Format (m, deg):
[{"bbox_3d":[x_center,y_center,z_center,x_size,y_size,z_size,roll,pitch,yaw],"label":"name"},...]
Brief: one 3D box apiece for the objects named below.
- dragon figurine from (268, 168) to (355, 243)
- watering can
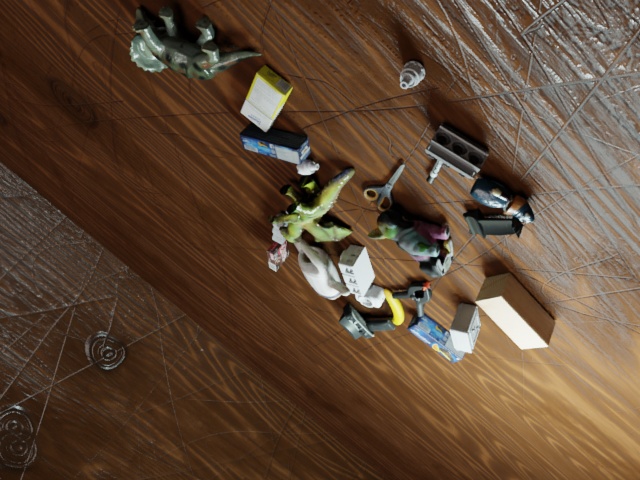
[{"bbox_3d":[0.005,-0.079,1.569,0.406,0.125,0.239,-18,139,37],"label":"dragon figurine"},{"bbox_3d":[0.017,0.122,1.713,0.354,0.104,0.219,47,169,43],"label":"watering can"}]
